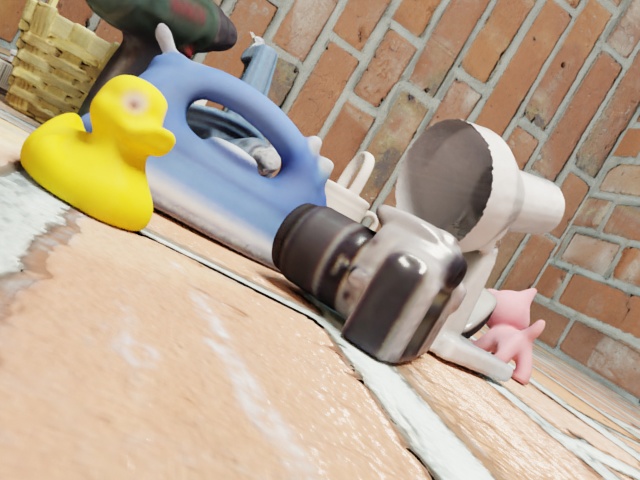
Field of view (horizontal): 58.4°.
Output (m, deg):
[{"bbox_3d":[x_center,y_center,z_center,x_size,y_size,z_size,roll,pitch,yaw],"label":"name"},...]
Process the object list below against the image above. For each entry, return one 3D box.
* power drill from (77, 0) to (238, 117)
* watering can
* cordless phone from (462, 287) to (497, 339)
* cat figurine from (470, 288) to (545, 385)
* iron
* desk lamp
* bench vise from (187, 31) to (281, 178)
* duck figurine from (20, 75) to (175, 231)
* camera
[{"bbox_3d":[-0.176,-0.173,0.585,0.075,0.208,0.230,30,3,9],"label":"power drill"},{"bbox_3d":[0.030,-0.072,1.000,0.173,0.194,0.100,27,4,-38],"label":"watering can"},{"bbox_3d":[0.180,0.032,0.765,0.147,0.185,0.094,31,3,29],"label":"cordless phone"},{"bbox_3d":[0.256,0.114,0.769,0.067,0.118,0.127,29,3,-12],"label":"cat figurine"},{"bbox_3d":[-0.075,-0.073,0.526,0.259,0.141,0.118,29,3,-17],"label":"iron"},{"bbox_3d":[0.151,0.010,0.576,0.204,0.213,0.117,27,4,-38],"label":"desk lamp"},{"bbox_3d":[-0.090,-0.137,0.697,0.206,0.220,0.122,31,3,32],"label":"bench vise"},{"bbox_3d":[-0.134,-0.065,0.365,0.104,0.086,0.078,31,3,31],"label":"duck figurine"},{"bbox_3d":[0.042,0.021,0.458,0.136,0.101,0.144,31,3,23],"label":"camera"}]
